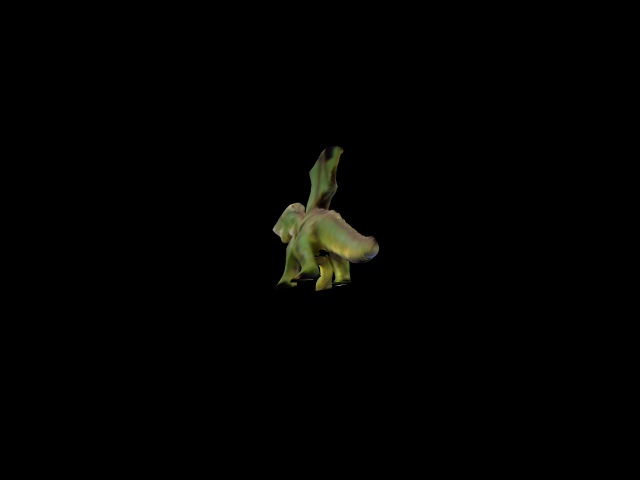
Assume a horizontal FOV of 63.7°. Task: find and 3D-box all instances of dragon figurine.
[{"bbox_3d":[0.003,-0.043,0.850,0.122,0.246,0.405,8,-18,-23],"label":"dragon figurine"}]
